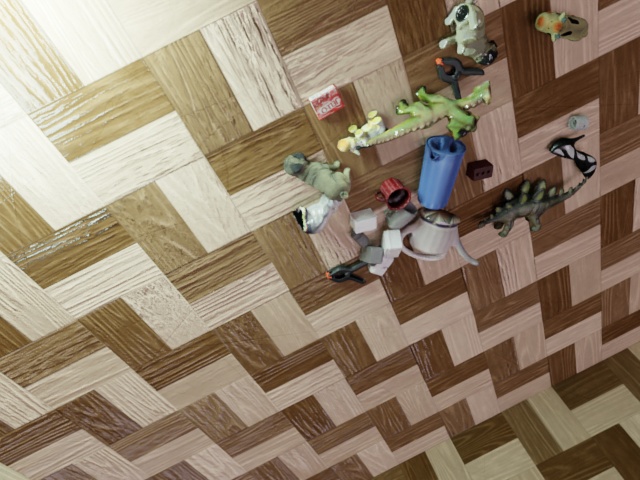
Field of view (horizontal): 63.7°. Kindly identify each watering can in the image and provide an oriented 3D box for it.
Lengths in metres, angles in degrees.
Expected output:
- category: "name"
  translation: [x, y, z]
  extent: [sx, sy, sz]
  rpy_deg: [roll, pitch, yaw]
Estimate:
- category: "watering can"
  translation: [0.468, -0.008, 1.954]
  extent: [0.347, 0.106, 0.219]
  rpy_deg: [10, 124, -7]

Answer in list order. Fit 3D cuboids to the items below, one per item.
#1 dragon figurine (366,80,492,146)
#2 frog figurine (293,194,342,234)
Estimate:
- category: "dragon figurine"
  translation: [0.358, -0.363, 1.554]
  extent: [0.414, 0.246, 0.119]
  rpy_deg: [-39, 129, -16]
- category: "frog figurine"
  translation: [0.005, -0.087, 1.735]
  extent: [0.160, 0.124, 0.135]
  rpy_deg: [-16, 163, -20]
